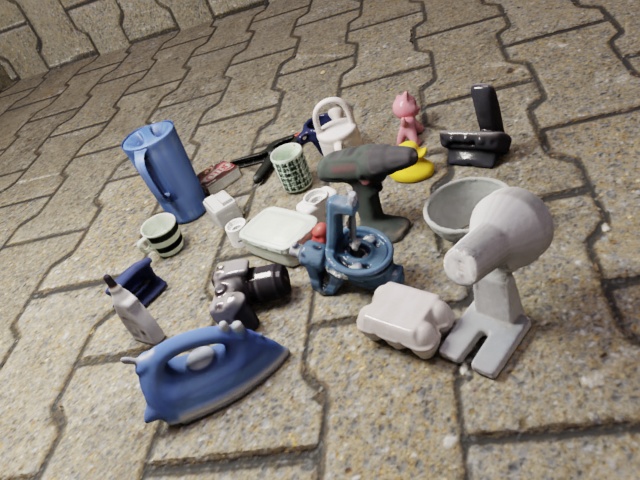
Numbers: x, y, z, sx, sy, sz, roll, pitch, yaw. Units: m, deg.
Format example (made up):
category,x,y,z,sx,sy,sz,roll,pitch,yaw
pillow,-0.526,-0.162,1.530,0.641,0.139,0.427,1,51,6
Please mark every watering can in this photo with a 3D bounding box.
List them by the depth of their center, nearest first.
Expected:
category,x,y,z,sx,sy,sz,roll,pitch,yaw
watering can,0.041,-0.252,1.360,0.101,0.194,0.172,-27,36,-7

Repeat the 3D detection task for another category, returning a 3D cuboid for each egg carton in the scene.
category,x,y,z,sx,sy,sz,roll,pitch,yaw
egg carton,0.139,0.129,0.931,0.149,0.069,0.107,13,48,38

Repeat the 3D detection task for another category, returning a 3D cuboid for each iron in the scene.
category,x,y,z,sx,sy,sz,roll,pitch,yaw
iron,-0.190,0.196,0.952,0.258,0.142,0.118,-24,36,-3

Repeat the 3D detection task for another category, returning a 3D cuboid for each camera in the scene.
category,x,y,z,sx,sy,sz,roll,pitch,yaw
camera,-0.132,0.092,1.089,0.136,0.101,0.143,-13,37,12

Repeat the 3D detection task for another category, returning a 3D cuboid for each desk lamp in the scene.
category,x,y,z,sx,sy,sz,roll,pitch,yaw
desk lamp,0.255,0.055,0.844,0.117,0.214,0.203,16,51,40

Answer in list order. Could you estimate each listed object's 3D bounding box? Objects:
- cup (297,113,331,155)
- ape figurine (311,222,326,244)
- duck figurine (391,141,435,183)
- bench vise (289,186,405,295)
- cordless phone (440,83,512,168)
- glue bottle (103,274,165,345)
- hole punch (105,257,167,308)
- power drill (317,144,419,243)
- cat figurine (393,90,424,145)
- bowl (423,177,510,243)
category,x,y,z,sx,sy,sz,roll,pitch,yaw
cup,0.002,-0.259,1.473,0.118,0.095,0.091,-34,38,-16
ape figurine,0.010,0.004,1.136,0.076,0.092,0.077,-28,37,-9
duck figurine,0.198,-0.181,1.282,0.104,0.086,0.077,-3,40,24
bench vise,0.029,0.012,1.008,0.207,0.220,0.121,-10,38,15
cordless phone,0.325,-0.255,1.228,0.147,0.185,0.094,7,45,33
glue bottle,-0.365,0.130,1.097,0.077,0.173,0.037,8,45,34
hole punch,-0.409,0.090,1.240,0.100,0.091,0.109,13,48,38
power drill,0.107,-0.098,1.119,0.228,0.209,0.076,10,47,36
cat figurine,0.211,-0.306,1.407,0.067,0.118,0.128,-7,39,20
bowl,0.282,-0.043,1.074,0.167,0.075,0.167,-14,37,11
